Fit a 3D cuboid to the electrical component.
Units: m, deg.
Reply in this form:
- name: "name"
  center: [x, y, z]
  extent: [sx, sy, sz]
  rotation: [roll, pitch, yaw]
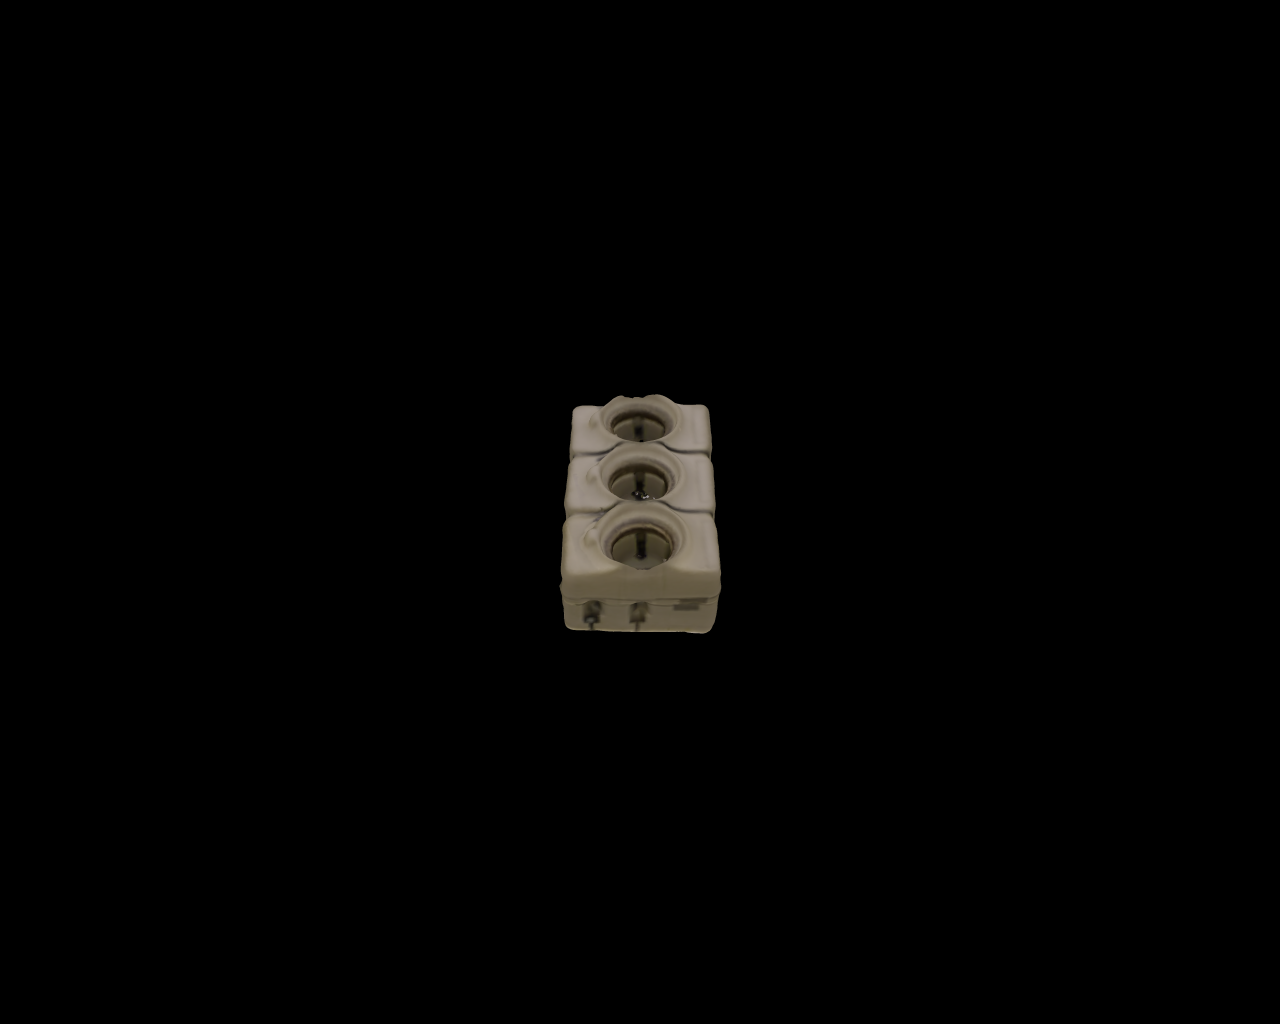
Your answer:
- name: "electrical component"
  center: [0.001, -0.003, 0.650]
  extent: [0.089, 0.061, 0.150]
  rotation: [0, 44, 0]
